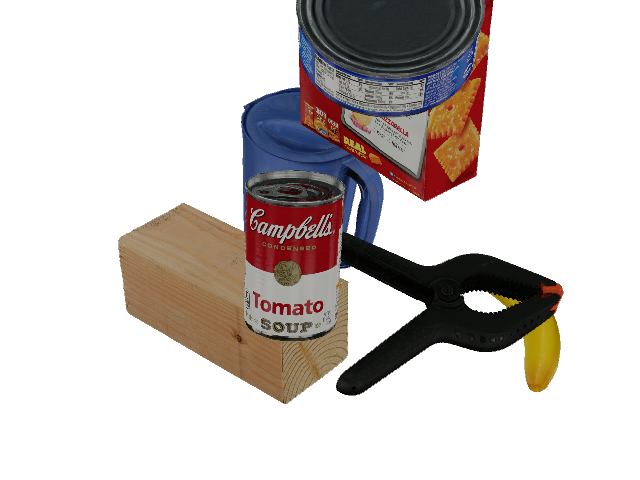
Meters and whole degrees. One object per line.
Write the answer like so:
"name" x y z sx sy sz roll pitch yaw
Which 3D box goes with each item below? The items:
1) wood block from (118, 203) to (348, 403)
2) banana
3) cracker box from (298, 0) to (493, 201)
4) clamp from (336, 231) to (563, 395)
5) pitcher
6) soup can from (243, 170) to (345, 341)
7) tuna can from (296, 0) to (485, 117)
"wood block" -0.082 0.053 0.984 0.206 0.091 0.090 25 41 33
"banana" 0.214 0.086 1.135 0.069 0.037 0.198 -28 37 0
"cracker box" 0.057 -0.163 0.859 0.072 0.214 0.164 -26 43 -30
"clamp" 0.099 0.061 0.891 0.210 0.164 0.036 3 -39 -3
"pitcher" -0.018 -0.031 1.173 0.145 0.243 0.149 1 42 -6
"soup can" -0.019 0.010 0.735 0.068 0.102 0.068 2 22 -1
"tuna can" 0.032 -0.099 0.496 0.086 0.086 0.034 0 -31 1
